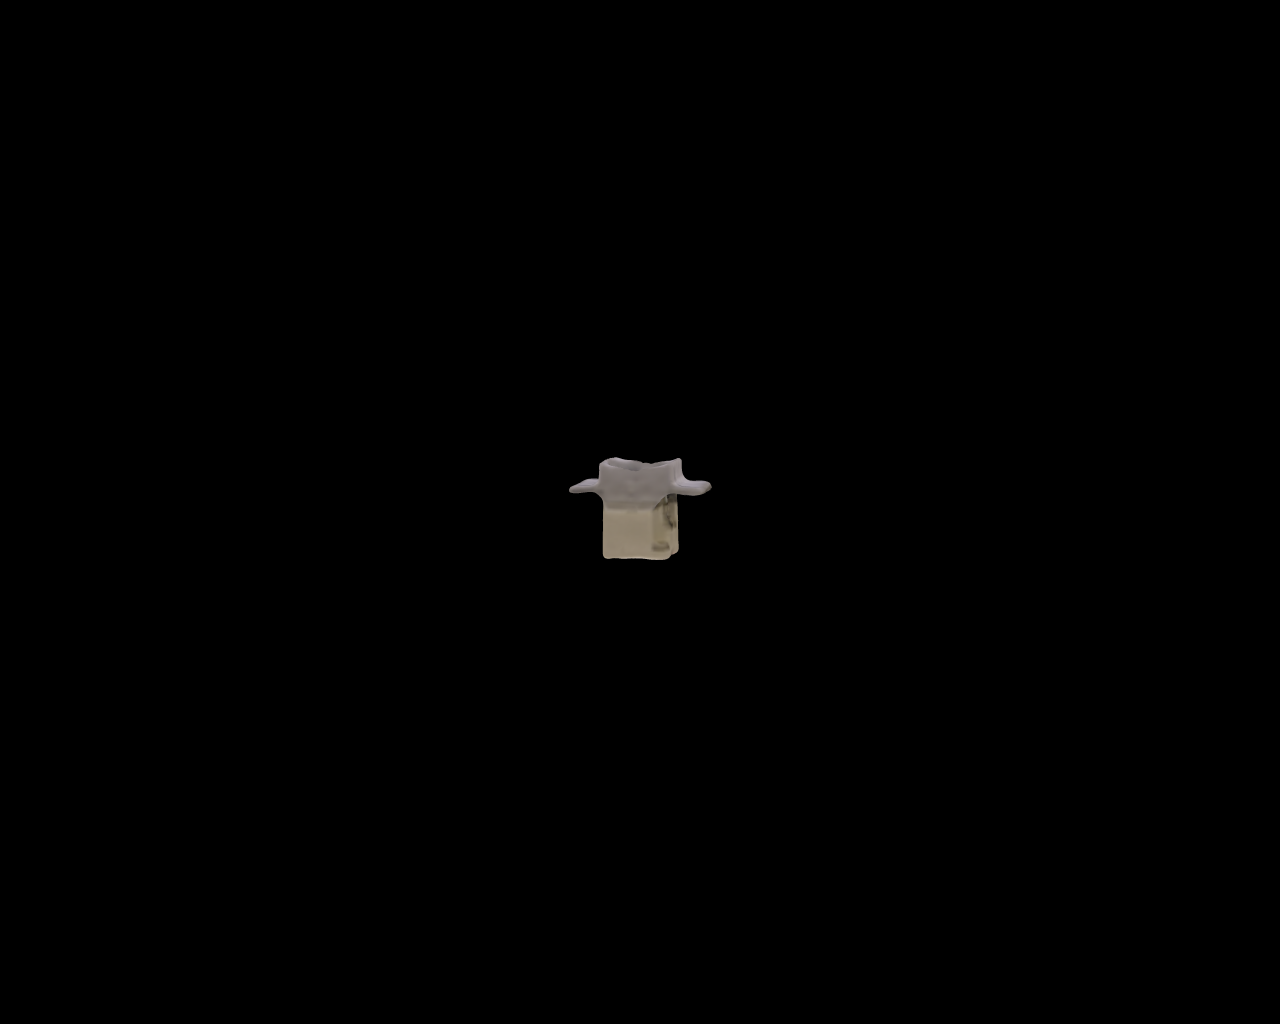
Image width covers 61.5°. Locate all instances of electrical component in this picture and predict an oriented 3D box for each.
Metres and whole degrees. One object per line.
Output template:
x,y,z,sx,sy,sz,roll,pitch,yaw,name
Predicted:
0.001,-0.003,0.650,0.081,0.063,0.042,2,8,14,electrical component
